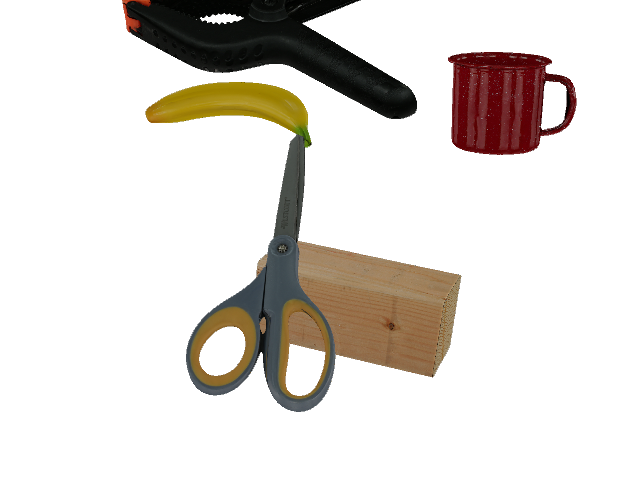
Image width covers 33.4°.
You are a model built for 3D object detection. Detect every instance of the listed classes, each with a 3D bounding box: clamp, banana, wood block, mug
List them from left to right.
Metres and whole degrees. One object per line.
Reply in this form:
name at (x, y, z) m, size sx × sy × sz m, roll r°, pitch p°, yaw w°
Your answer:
banana at (-0.094, -0.147, 1.173) m, size 0.198 × 0.037 × 0.069 m, roll 9°, pitch 45°, yaw 18°
clamp at (-0.029, -0.142, 0.720) m, size 0.210 × 0.164 × 0.036 m, roll -1°, pitch -41°, yaw -2°
wood block at (0.038, 0.071, 1.167) m, size 0.206 × 0.091 × 0.090 m, roll 12°, pitch 22°, yaw 16°
mug at (0.174, -0.125, 0.974) m, size 0.117 × 0.081 × 0.093 m, roll 4°, pitch 18°, yaw 13°

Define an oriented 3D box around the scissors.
scissors at (-0.041, 0.018, 0.658) m, size 0.096 × 0.202 × 0.016 m, roll -11°, pitch -36°, yaw -2°
